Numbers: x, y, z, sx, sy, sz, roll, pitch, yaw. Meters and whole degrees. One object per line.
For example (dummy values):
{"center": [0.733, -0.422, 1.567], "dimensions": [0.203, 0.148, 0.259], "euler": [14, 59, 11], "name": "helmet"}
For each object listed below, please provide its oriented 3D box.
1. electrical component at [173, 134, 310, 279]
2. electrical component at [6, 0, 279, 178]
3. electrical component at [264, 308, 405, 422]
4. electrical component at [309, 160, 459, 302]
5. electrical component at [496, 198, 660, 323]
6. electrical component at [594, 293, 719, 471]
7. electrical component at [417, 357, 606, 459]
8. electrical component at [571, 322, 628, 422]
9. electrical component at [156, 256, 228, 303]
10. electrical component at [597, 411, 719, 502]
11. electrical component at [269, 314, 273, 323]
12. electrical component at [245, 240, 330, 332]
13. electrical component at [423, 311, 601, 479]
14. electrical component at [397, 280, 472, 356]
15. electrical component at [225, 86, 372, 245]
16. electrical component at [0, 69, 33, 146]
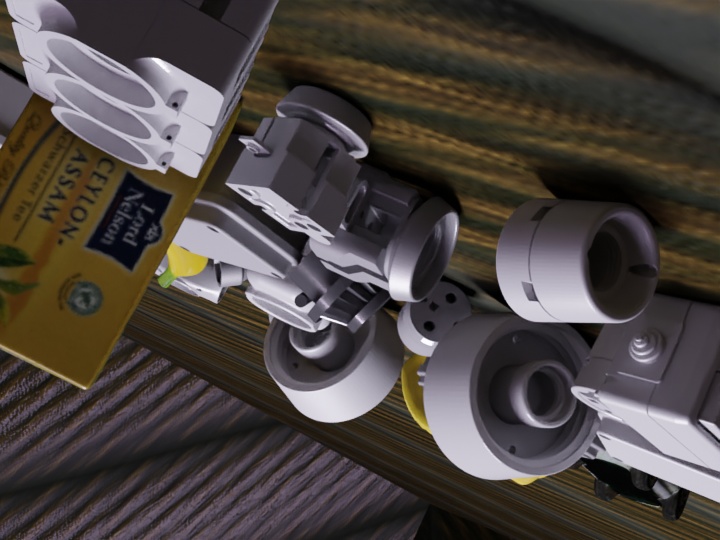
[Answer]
{"center": [-0.087, -0.043, 0.664], "dimensions": [0.113, 0.057, 0.078], "euler": [15, 163, 43], "name": "electrical component"}
{"center": [-0.094, -0.094, 0.458], "dimensions": [0.089, 0.061, 0.150], "euler": [28, 168, -8], "name": "electrical component"}
{"center": [-0.025, 0.060, 0.857], "dimensions": [0.108, 0.108, 0.060], "euler": [18, 159, 35], "name": "electrical component"}
{"center": [0.015, -0.018, 0.560], "dimensions": [0.057, 0.058, 0.078], "euler": [25, 168, 21], "name": "electrical component"}
{"center": [0.095, -0.004, 0.461], "dimensions": [0.055, 0.055, 0.047], "euler": [34, 162, -32], "name": "electrical component"}
{"center": [0.168, 0.056, 0.535], "dimensions": [0.061, 0.061, 0.096], "euler": [13, 162, 48], "name": "electrical component"}
{"center": [0.114, 0.082, 0.770], "dimensions": [0.109, 0.056, 0.109], "euler": [31, 167, -19], "name": "electrical component"}
{"center": [0.154, 0.057, 0.605], "dimensions": [0.055, 0.047, 0.055], "euler": [25, 168, 6], "name": "electrical component"}
{"center": [-0.160, -0.001, 1.019], "dimensions": [0.077, 0.044, 0.079], "euler": [26, 168, 0], "name": "electrical component"}
{"center": [0.207, 0.100, 0.648], "dimensions": [0.113, 0.057, 0.078], "euler": [20, 166, 27], "name": "electrical component"}
{"center": [-0.032, 0.050, 0.966], "dimensions": [0.077, 0.044, 0.079], "euler": [21, 166, 26], "name": "electrical component"}
{"center": [-0.043, 0.006, 0.770], "dimensions": [0.054, 0.059, 0.095], "euler": [24, 168, 12], "name": "electrical component"}
{"center": [0.101, 0.077, 0.667], "dimensions": [0.108, 0.108, 0.060], "euler": [31, 161, -19], "name": "electrical component"}
{"center": [0.050, 0.033, 0.725], "dimensions": [0.045, 0.045, 0.055], "euler": [26, 167, 1], "name": "electrical component"}
{"center": [-0.025, -0.052, 0.503], "dimensions": [0.066, 0.055, 0.048], "euler": [36, 165, -37], "name": "electrical component"}
{"center": [-0.285, -0.118, 0.763], "dimensions": [0.109, 0.056, 0.109], "euler": [31, 167, -19], "name": "electrical component"}
